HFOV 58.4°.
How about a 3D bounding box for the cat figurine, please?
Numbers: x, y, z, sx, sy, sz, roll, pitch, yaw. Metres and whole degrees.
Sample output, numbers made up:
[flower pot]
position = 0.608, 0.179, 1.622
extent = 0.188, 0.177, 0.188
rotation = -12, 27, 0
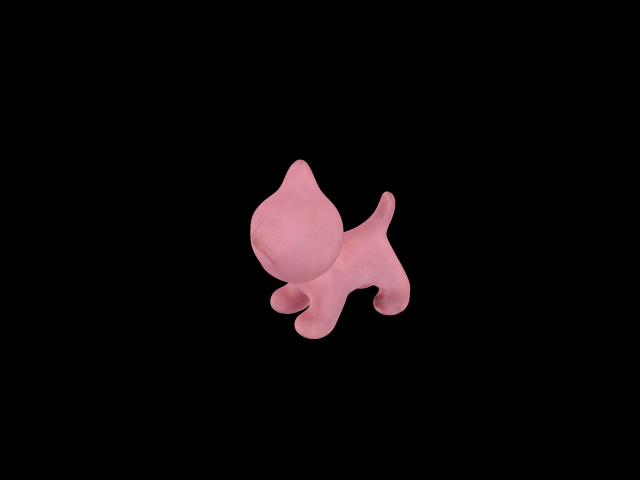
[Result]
[cat figurine]
position = 0.004, 0.001, 0.400
extent = 0.128, 0.118, 0.067
rotation = -15, 30, -28
